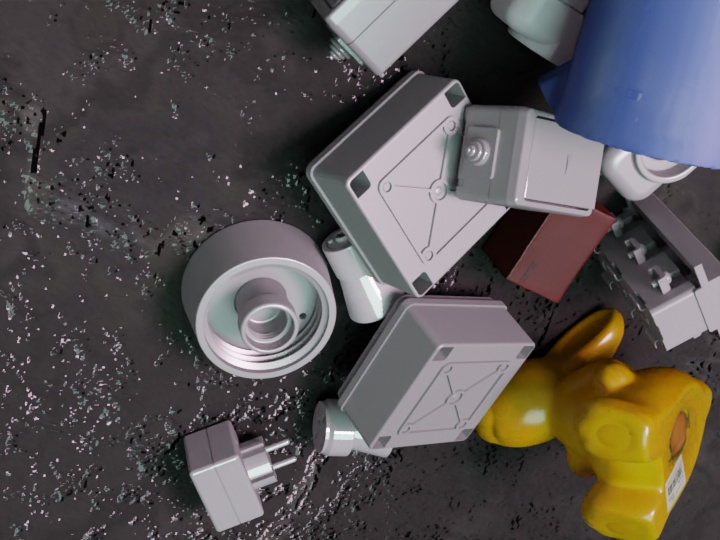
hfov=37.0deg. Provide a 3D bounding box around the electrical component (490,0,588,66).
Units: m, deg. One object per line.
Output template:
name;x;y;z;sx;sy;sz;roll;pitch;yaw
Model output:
electrical component;0.137;-0.168;0.708;0.095;0.053;0.059;23;111;-26

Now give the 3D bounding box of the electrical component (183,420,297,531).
electrical component;-0.088;0.152;0.831;0.077;0.047;0.065;-20;123;-4

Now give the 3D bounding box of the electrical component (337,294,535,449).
electrical component;0.056;0.075;0.797;0.109;0.056;0.108;3;129;-42

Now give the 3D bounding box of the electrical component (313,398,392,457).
electrical component;-0.005;0.123;0.840;0.055;0.045;0.045;4;118;-17

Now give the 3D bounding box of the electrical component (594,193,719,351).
electrical component;0.218;0.001;0.789;0.063;0.121;0.078;-29;123;4

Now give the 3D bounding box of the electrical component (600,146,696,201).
electrical component;0.209;-0.099;0.765;0.095;0.059;0.054;-43;121;10

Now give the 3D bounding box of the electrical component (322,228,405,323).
electrical component;0.000;0.000;0.773;0.044;0.044;0.065;-27;118;0

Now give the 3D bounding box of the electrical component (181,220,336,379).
electrical component;-0.068;0.026;0.756;0.108;0.060;0.108;-7;121;-12

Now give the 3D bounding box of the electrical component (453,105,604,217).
electrical component;0.108;-0.070;0.692;0.096;0.061;0.061;5;95;-42

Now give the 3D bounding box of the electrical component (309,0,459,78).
electrical component;0.010;-0.170;0.664;0.096;0.061;0.061;-43;122;10

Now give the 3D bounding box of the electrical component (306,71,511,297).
electrical component;0.037;-0.058;0.720;0.109;0.056;0.108;-44;124;-16
